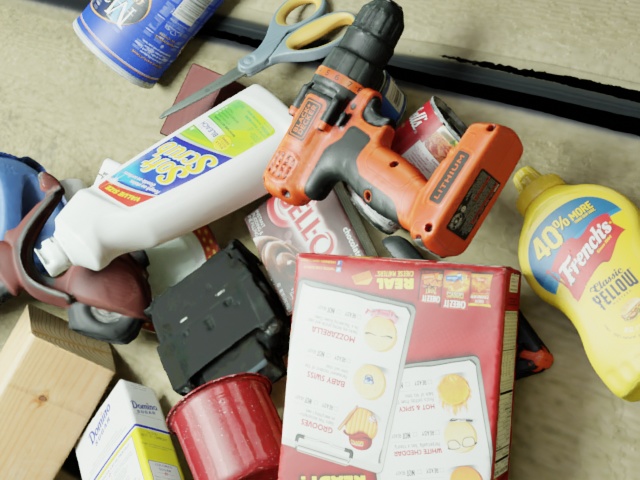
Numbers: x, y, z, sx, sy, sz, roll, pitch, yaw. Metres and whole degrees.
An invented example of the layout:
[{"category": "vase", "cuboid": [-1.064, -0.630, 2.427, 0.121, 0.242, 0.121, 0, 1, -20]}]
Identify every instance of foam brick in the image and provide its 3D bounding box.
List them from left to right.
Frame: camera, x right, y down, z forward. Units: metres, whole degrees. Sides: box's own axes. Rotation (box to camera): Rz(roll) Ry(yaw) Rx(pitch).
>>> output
[{"category": "foam brick", "cuboid": [-0.108, -0.123, 1.033, 0.051, 0.052, 0.078, 28, 92, 36]}]

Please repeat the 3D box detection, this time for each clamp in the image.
[{"category": "clamp", "cuboid": [0.096, 0.079, 0.845, 0.172, 0.039, 0.120, 27, 99, 35]}]

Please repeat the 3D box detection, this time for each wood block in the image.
[{"category": "wood block", "cuboid": [-0.289, 0.181, 1.026, 0.206, 0.090, 0.090, -59, 23, 6]}]

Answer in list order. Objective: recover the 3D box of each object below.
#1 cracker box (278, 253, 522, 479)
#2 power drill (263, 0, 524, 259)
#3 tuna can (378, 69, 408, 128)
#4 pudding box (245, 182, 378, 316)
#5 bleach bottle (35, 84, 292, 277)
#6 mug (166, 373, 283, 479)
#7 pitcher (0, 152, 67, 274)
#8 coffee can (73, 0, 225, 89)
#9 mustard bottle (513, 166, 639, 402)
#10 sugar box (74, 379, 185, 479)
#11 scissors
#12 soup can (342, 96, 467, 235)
[{"category": "cracker box", "cuboid": [0.059, 0.121, 0.795, 0.164, 0.072, 0.214, 3, 88, 23]}, {"category": "power drill", "cuboid": [0.060, -0.084, 0.822, 0.188, 0.057, 0.184, 32, 95, 38]}, {"category": "tuna can", "cuboid": [0.032, -0.111, 0.924, 0.086, 0.033, 0.086, -29, 33, 21]}, {"category": "pudding box", "cuboid": [-0.006, 0.001, 0.936, 0.090, 0.039, 0.113, -37, 59, 19]}, {"category": "bleach bottle", "cuboid": [-0.131, -0.041, 0.943, 0.250, 0.068, 0.103, -33, 51, -15]}, {"category": "mug", "cuboid": [-0.072, 0.174, 0.865, 0.117, 0.093, 0.081, -54, 50, 36]}, {"category": "pitcher", "cuboid": [-0.375, 0.021, 1.096, 0.243, 0.148, 0.145, -28, 80, 43]}, {"category": "coffee can", "cuboid": [-0.165, -0.238, 1.075, 0.140, 0.102, 0.103, -47, 56, 14]}, {"category": "mustard bottle", "cuboid": [0.202, 0.017, 0.779, 0.096, 0.058, 0.192, -42, 57, 15]}, {"category": "sugar box", "cuboid": [-0.165, 0.217, 0.945, 0.093, 0.048, 0.176, -53, 35, 19]}, {"category": "scissors", "cuboid": [-0.062, -0.178, 0.996, 0.202, 0.016, 0.096, -20, 50, 2]}, {"category": "soup can", "cuboid": [0.077, -0.060, 0.880, 0.102, 0.068, 0.068, -40, 58, 19]}]
